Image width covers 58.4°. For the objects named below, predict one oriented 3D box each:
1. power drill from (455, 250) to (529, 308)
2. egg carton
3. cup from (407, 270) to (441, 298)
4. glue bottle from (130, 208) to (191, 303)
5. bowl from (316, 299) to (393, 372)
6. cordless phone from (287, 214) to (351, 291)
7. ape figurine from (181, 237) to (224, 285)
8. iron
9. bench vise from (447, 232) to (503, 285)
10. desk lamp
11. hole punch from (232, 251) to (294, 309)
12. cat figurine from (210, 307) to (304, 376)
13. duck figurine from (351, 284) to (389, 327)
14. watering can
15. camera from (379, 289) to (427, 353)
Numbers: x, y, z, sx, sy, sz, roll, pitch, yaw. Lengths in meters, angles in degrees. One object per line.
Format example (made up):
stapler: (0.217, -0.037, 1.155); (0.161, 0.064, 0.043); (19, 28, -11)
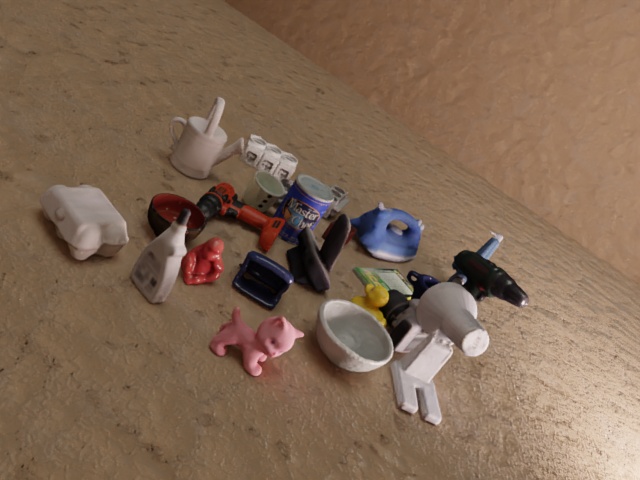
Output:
power drill: (0.392, 0.144, 1.439); (0.076, 0.208, 0.229); (12, 33, -38)
egg carton: (-0.399, -0.034, 0.968); (0.150, 0.069, 0.107); (45, 27, 22)
cup: (0.246, 0.139, 1.406); (0.117, 0.095, 0.092); (38, 25, 8)
glue bottle: (-0.250, 0.019, 0.933); (0.078, 0.173, 0.037); (46, 28, 24)
bowl: (0.053, 0.195, 1.101); (0.168, 0.074, 0.167); (27, 26, -14)
cordless phone: (0.012, 0.004, 1.256); (0.094, 0.185, 0.147); (19, 29, -29)
ape figurine: (-0.208, 0.033, 1.052); (0.078, 0.092, 0.076); (27, 26, -15)
iron: (0.212, -0.026, 1.600); (0.259, 0.141, 0.118); (13, 32, -37)
bench vise: (0.424, 0.085, 1.567); (0.121, 0.219, 0.207); (33, 25, -2)
desk lamp: (0.240, 0.212, 1.132); (0.118, 0.213, 0.203); (26, 26, -16)
hole punch: (-0.105, 0.062, 1.126); (0.109, 0.091, 0.101); (32, 25, -4)
cat figurine: (-0.097, 0.155, 0.941); (0.128, 0.117, 0.067); (31, 25, -7)
duck figurine: (0.120, 0.143, 1.258); (0.078, 0.086, 0.104); (10, 34, -41)
watering can: (-0.264, -0.247, 1.357); (0.173, 0.194, 0.100); (12, 33, -39)
camera: (0.204, 0.172, 1.291); (0.144, 0.100, 0.136); (8, 36, -43)
